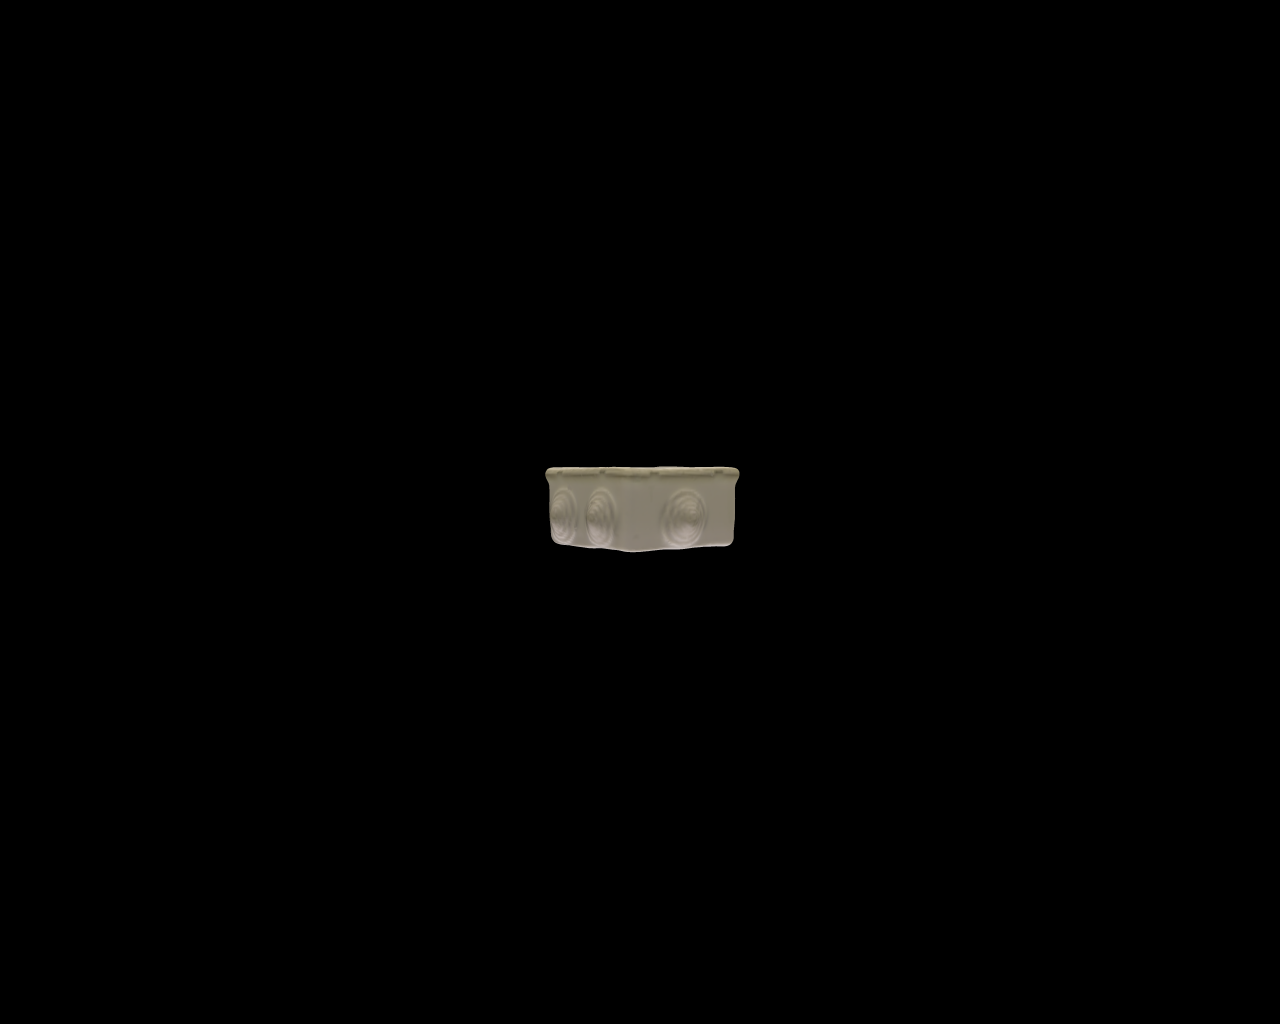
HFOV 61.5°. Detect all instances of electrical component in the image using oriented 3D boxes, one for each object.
[{"bbox_3d":[0.001,-0.003,0.650,0.100,0.048,0.099,-2,3,-36],"label":"electrical component"}]
